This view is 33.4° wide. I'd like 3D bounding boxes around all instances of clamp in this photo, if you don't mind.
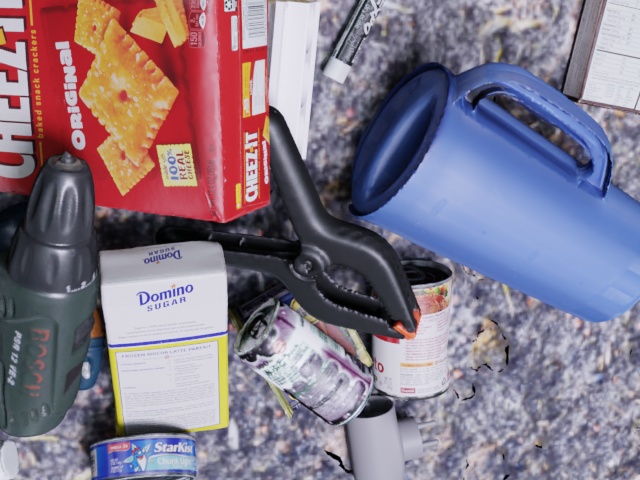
[{"bbox_3d":[-0.005,0.001,0.796,0.210,0.036,0.165,31,131,-5],"label":"clamp"}]

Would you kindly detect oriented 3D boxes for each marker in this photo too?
[{"bbox_3d":[0.038,-0.180,0.835,0.020,0.020,0.121,25,99,-17],"label":"marker"}]

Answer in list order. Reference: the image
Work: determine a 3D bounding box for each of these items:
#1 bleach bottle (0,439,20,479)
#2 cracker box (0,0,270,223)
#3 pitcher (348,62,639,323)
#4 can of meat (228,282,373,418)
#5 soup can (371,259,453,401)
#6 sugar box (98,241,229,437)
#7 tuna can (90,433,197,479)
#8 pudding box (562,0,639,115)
[{"bbox_3d":[-0.345,0.188,0.802,0.251,0.068,0.102,-9,108,10],"label":"bleach bottle"},{"bbox_3d":[-0.141,-0.107,0.734,0.214,0.072,0.164,8,107,26],"label":"cracker box"},{"bbox_3d":[0.157,-0.033,0.841,0.242,0.149,0.145,27,88,-20],"label":"pitcher"},{"bbox_3d":[-0.016,0.082,0.881,0.084,0.057,0.102,-30,109,-4],"label":"can of meat"},{"bbox_3d":[0.076,0.074,0.891,0.068,0.068,0.102,-5,107,-10],"label":"soup can"},{"bbox_3d":[-0.119,0.081,0.832,0.093,0.048,0.176,-5,129,-11],"label":"sugar box"},{"bbox_3d":[-0.143,0.180,0.866,0.086,0.086,0.034,-2,72,-11],"label":"tuna can"},{"bbox_3d":[0.257,-0.161,0.875,0.090,0.039,0.113,9,102,-13],"label":"pudding box"}]
